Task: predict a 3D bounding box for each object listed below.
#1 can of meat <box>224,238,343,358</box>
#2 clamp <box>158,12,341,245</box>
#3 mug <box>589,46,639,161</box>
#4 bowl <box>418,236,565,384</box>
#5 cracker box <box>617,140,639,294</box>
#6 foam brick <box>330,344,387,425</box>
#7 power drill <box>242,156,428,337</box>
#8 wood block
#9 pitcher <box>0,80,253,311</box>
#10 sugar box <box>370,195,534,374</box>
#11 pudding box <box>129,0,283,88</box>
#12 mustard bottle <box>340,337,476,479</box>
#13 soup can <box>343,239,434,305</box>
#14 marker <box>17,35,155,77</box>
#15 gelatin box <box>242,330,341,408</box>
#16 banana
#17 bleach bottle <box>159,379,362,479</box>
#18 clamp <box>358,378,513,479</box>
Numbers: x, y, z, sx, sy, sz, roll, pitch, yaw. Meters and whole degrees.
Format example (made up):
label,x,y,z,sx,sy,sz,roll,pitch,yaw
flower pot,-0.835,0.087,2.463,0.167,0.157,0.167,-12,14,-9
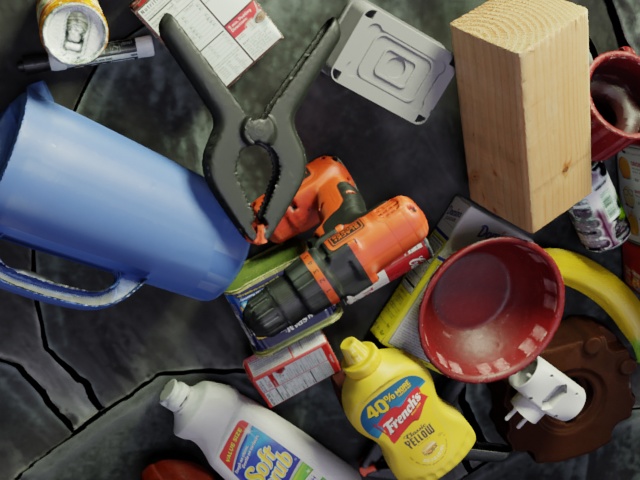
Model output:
label,x,y,z,sx,sy,sz,roll,pitch,yaw
can of meat,-0.041,0.057,1.080,0.102,0.057,0.084,-28,116,-3
clamp,-0.068,-0.102,0.942,0.164,0.036,0.210,5,93,-18
mug,0.288,-0.139,1.065,0.093,0.082,0.117,20,68,-10
bowl,0.166,0.063,1.091,0.162,0.055,0.162,-6,113,-15
cracker box,0.382,-0.021,1.106,0.072,0.164,0.214,-16,117,-12
foam brick,0.056,0.154,1.153,0.078,0.053,0.051,-21,116,-7
power drill,-0.007,0.001,0.992,0.184,0.188,0.057,-32,119,-2
wood block,0.195,-0.122,1.013,0.090,0.090,0.206,-33,133,-22
pitcher,-0.188,-0.021,0.960,0.242,0.145,0.149,23,109,-27
sugar box,0.139,0.049,1.135,0.093,0.048,0.176,27,100,-25
pudding box,-0.101,-0.197,0.960,0.090,0.039,0.113,-41,115,3
mustard bottle,0.078,0.169,1.101,0.096,0.058,0.191,-36,118,2
soup can,0.055,0.013,1.081,0.102,0.068,0.068,-30,118,-1
marker,-0.209,-0.165,0.954,0.121,0.020,0.020,-12,116,-11
gelatin box,-0.029,0.131,1.116,0.089,0.030,0.073,-27,147,-2
banana,0.300,0.055,1.174,0.197,0.069,0.037,36,131,-18
bleach bottle,-0.072,0.231,1.146,0.250,0.068,0.102,38,101,-24
clamp,0.128,0.230,1.202,0.171,0.039,0.120,-34,93,11
